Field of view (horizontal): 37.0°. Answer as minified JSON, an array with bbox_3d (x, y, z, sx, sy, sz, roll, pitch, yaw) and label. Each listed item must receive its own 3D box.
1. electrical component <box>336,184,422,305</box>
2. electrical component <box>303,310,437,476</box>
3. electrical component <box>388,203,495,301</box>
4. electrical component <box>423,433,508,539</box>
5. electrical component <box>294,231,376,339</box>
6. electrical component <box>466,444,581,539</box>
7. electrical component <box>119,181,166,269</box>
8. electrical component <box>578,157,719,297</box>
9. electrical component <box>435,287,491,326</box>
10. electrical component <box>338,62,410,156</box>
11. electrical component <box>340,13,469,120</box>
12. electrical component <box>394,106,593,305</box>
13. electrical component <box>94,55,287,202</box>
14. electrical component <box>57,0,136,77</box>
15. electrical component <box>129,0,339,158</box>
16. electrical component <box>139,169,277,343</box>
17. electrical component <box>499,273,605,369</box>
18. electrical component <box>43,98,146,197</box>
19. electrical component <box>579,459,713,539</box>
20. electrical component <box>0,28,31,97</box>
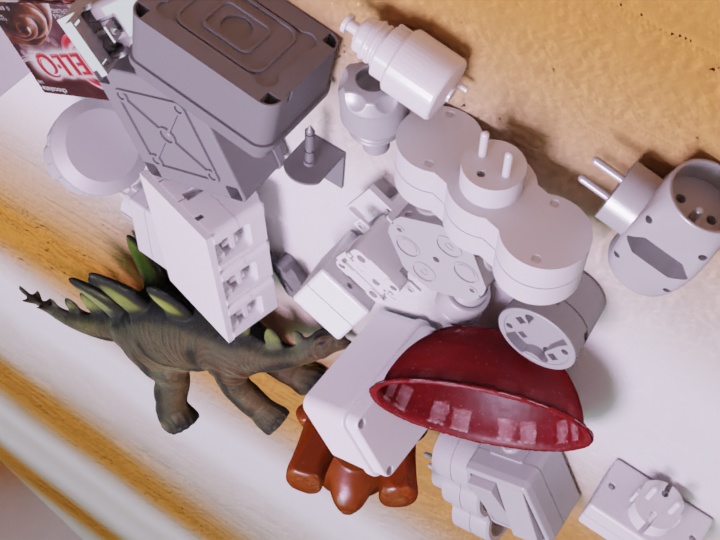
[{"bbox_3d":[0.021,-0.015,0.738,0.081,0.063,0.042,43,152,-7],"label":"electrical component"},{"bbox_3d":[0.020,0.097,0.853,0.057,0.113,0.078,16,145,43],"label":"electrical component"},{"bbox_3d":[0.062,-0.023,0.688,0.080,0.051,0.080,30,151,19],"label":"electrical component"},{"bbox_3d":[0.089,0.183,0.961,0.074,0.052,0.138,19,146,34],"label":"electrical component"},{"bbox_3d":[0.000,0.000,0.794,0.047,0.065,0.077,43,124,-6],"label":"electrical component"},{"bbox_3d":[0.131,0.173,0.885,0.062,0.061,0.096,13,143,41],"label":"electrical component"},{"bbox_3d":[-0.186,-0.055,0.954,0.076,0.047,0.083,33,153,14],"label":"electrical component"},{"bbox_3d":[0.153,-0.032,0.572,0.079,0.043,0.077,37,153,6],"label":"electrical component"},{"bbox_3d":[0.075,0.015,0.748,0.035,0.035,0.061,37,151,6],"label":"electrical component"},{"bbox_3d":[0.009,-0.096,0.655,0.043,0.043,0.062,29,153,20],"label":"electrical component"},{"bbox_3d":[0.023,-0.118,0.606,0.078,0.040,0.040,36,152,7],"label":"electrical component"},{"bbox_3d":[0.075,-0.048,0.610,0.138,0.052,0.073,45,157,25],"label":"electrical component"},{"bbox_3d":[-0.122,-0.113,0.776,0.109,0.056,0.108,18,146,36],"label":"electrical component"},{"bbox_3d":[-0.159,-0.171,0.720,0.064,0.081,0.042,-17,125,25],"label":"electrical component"},{"bbox_3d":[-0.079,-0.133,0.671,0.113,0.078,0.057,35,150,8],"label":"electrical component"},{"bbox_3d":[-0.118,-0.023,0.888,0.089,0.062,0.150,43,156,26],"label":"electrical component"},{"bbox_3d":[0.125,0.028,0.691,0.055,0.047,0.055,30,151,19],"label":"electrical component"},{"bbox_3d":[-0.221,-0.100,0.896,0.080,0.080,0.051,49,157,-18],"label":"electrical component"},{"bbox_3d":[0.218,0.181,0.803,0.083,0.047,0.075,32,152,14],"label":"electrical component"},{"bbox_3d":[-0.342,-0.184,0.887,0.056,0.108,0.108,18,146,40],"label":"electrical component"}]
